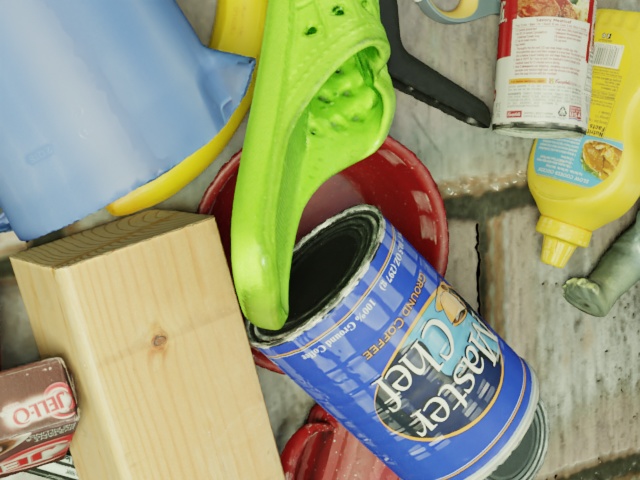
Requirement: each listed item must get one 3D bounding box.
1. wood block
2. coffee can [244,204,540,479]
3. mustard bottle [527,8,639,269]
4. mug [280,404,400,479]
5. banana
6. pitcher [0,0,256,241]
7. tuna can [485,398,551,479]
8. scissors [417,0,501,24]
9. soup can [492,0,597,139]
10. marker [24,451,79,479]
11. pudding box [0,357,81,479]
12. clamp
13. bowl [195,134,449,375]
[{"bbox_3d":[-0.087,0.095,0.586,0.090,0.090,0.206,-20,104,-29],"label":"wood block"},{"bbox_3d":[0.041,0.064,0.606,0.140,0.103,0.102,45,69,-20],"label":"coffee can"},{"bbox_3d":[0.204,-0.071,0.791,0.058,0.096,0.191,16,94,-39],"label":"mustard bottle"},{"bbox_3d":[0.015,0.151,0.687,0.117,0.093,0.081,28,73,-42],"label":"mug"},{"bbox_3d":[-0.069,-0.099,0.641,0.069,0.037,0.198,20,81,-17],"label":"banana"},{"bbox_3d":[-0.160,-0.125,0.518,0.149,0.145,0.243,-39,106,-31],"label":"pitcher"},{"bbox_3d":[0.131,0.148,0.803,0.085,0.034,0.086,-4,96,-35],"label":"tuna can"},{"bbox_3d":[0.135,-0.159,0.788,0.096,0.016,0.201,-52,120,-18],"label":"scissors"},{"bbox_3d":[0.158,-0.125,0.752,0.068,0.069,0.102,4,90,-35],"label":"soup can"},{"bbox_3d":[-0.132,0.138,0.627,0.121,0.020,0.020,27,79,-34],"label":"marker"},{"bbox_3d":[-0.181,0.102,0.535,0.113,0.090,0.039,-12,70,-23],"label":"pudding box"},{"bbox_3d":[0.033,-0.119,0.708,0.164,0.036,0.210,-34,116,-28],"label":"clamp"},{"bbox_3d":[-0.004,0.001,0.663,0.162,0.055,0.162,-4,106,-13],"label":"bowl"}]
